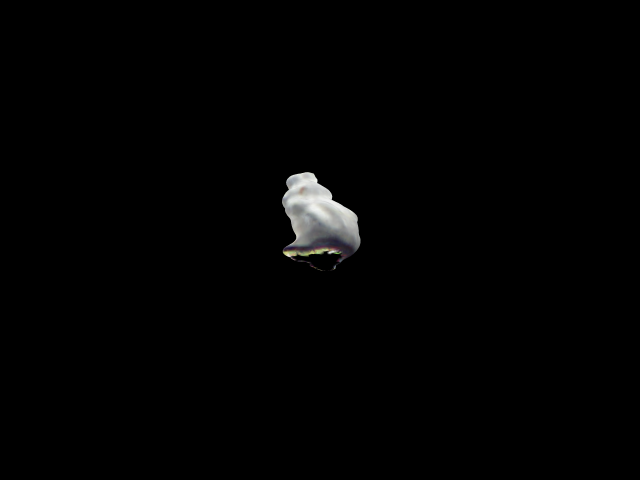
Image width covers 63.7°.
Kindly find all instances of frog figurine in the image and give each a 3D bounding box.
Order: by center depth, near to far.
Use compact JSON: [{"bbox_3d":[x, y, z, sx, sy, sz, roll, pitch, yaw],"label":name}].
[{"bbox_3d":[0.003,-0.043,0.850,0.137,0.162,0.121,12,-24,-29],"label":"frog figurine"}]
